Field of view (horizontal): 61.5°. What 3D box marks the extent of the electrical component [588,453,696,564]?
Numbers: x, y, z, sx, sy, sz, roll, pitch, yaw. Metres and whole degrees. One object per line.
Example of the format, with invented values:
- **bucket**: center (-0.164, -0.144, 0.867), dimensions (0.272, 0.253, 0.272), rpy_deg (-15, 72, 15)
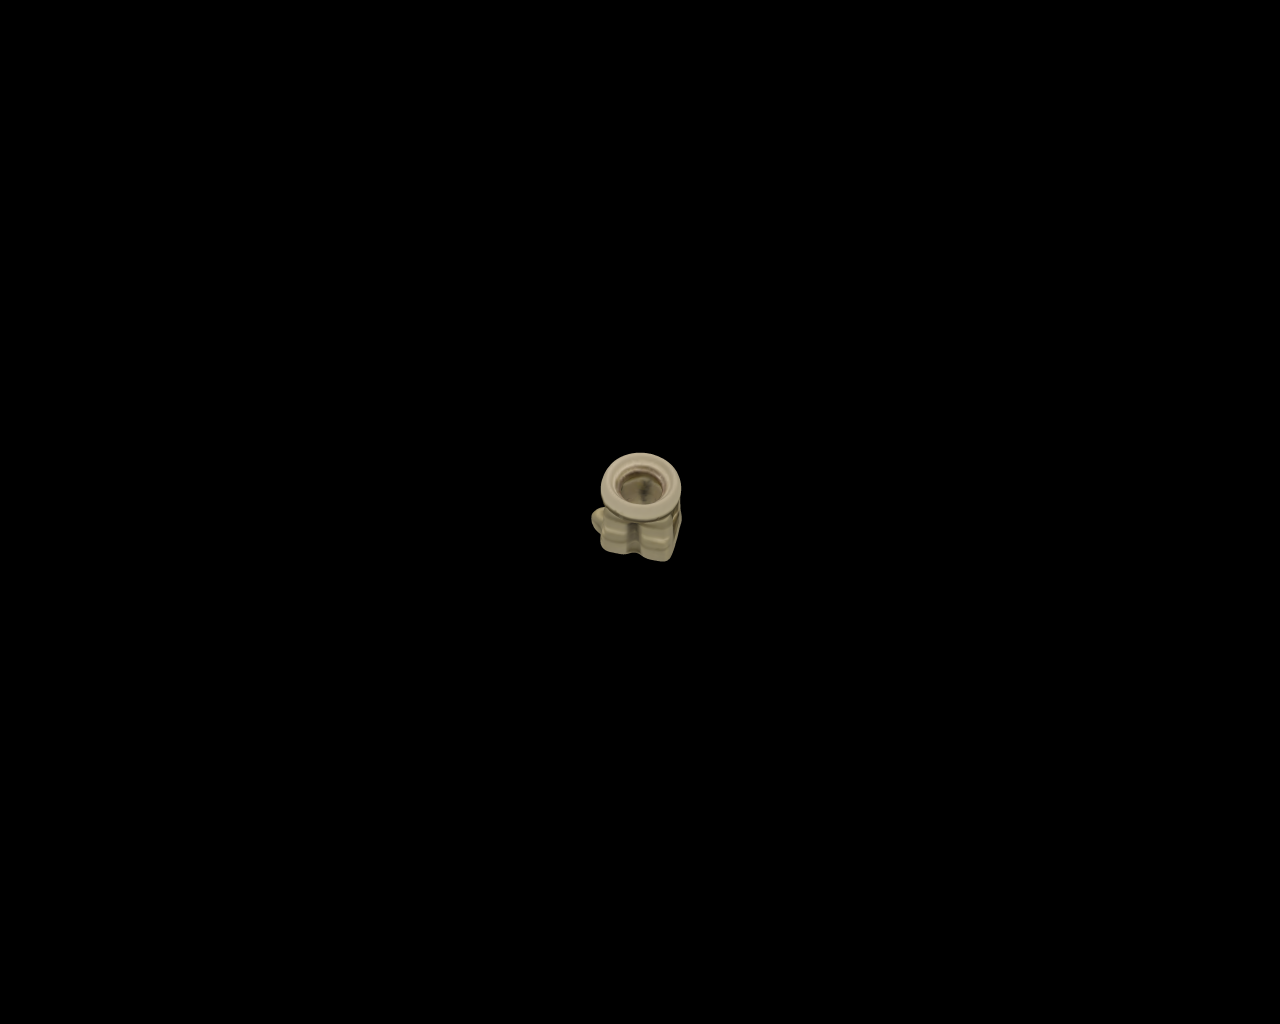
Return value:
- **electrical component**: center (0.001, -0.003, 0.650), dimensions (0.066, 0.048, 0.055), rpy_deg (10, -36, 8)
